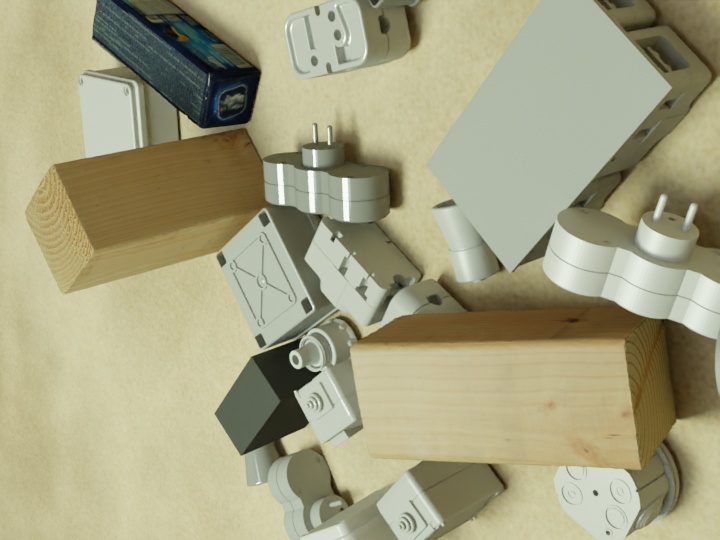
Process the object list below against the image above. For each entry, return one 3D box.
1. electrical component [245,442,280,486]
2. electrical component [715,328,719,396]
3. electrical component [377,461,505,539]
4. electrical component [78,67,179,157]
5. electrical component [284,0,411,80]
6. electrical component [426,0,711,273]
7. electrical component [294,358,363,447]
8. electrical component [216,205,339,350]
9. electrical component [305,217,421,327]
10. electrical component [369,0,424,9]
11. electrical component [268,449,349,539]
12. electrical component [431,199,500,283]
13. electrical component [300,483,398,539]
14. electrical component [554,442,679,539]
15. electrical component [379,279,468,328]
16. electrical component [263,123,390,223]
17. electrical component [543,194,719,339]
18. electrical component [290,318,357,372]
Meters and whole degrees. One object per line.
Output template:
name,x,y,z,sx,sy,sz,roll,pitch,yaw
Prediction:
electrical component,-0.106,0.190,1.131,0.044,0.044,0.065,-21,83,49
electrical component,0.254,0.051,0.632,0.060,0.108,0.108,4,107,54
electrical component,0.061,0.189,0.902,0.061,0.096,0.061,53,136,20
electrical component,-0.245,-0.155,1.144,0.109,0.056,0.108,19,117,43
electrical component,-0.008,-0.189,0.866,0.095,0.059,0.053,-2,102,48
electrical component,0.138,-0.100,0.736,0.105,0.060,0.186,54,137,19
electrical component,-0.007,0.113,0.948,0.062,0.096,0.061,-42,73,47
electrical component,-0.072,0.004,1.011,0.109,0.056,0.108,-37,76,48
electrical component,0.000,0.000,0.934,0.089,0.050,0.055,49,134,25
electrical component,0.032,-0.269,0.795,0.109,0.056,0.108,-40,73,47
electrical component,-0.035,0.243,1.062,0.074,0.052,0.138,-29,82,49
electrical component,0.085,-0.023,0.840,0.044,0.044,0.065,-5,105,49
electrical component,0.013,0.236,0.960,0.078,0.113,0.057,-33,82,49
electrical component,0.186,0.153,0.784,0.080,0.051,0.080,20,118,43
electrical component,0.051,0.063,0.898,0.059,0.054,0.095,45,133,27
electrical component,-0.032,-0.090,0.934,0.138,0.052,0.073,16,116,44
electrical component,0.192,-0.013,0.684,0.138,0.052,0.073,19,121,12
electrical component,-0.036,0.074,0.993,0.048,0.062,0.048,20,118,43
